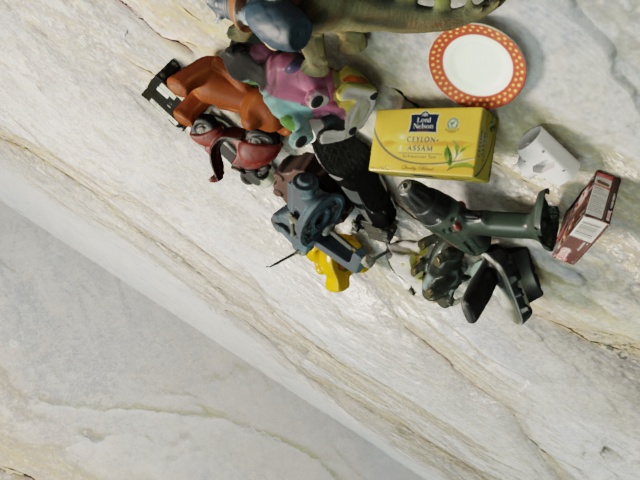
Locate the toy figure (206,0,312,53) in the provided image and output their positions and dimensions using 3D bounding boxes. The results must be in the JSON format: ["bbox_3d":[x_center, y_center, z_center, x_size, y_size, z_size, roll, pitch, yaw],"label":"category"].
[{"bbox_3d":[-0.079,-0.279,0.665,0.155,0.064,0.058,35,-159,26],"label":"toy figure"}]

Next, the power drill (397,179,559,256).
[{"bbox_3d":[0.258,-0.035,0.851,0.207,0.086,0.231,-4,154,37],"label":"power drill"}]

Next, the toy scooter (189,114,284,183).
[{"bbox_3d":[-0.166,-0.168,1.051,0.184,0.075,0.135,10,118,2],"label":"toy scooter"}]

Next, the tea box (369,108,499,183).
[{"bbox_3d":[0.164,-0.139,0.787,0.170,0.098,0.068,7,-178,38],"label":"tea box"}]

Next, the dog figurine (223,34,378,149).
[{"bbox_3d":[-0.039,-0.254,0.828,0.219,0.191,0.108,53,141,25],"label":"dog figurine"}]

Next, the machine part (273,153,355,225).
[{"bbox_3d":[-0.013,-0.099,1.101,0.179,0.056,0.179,24,152,13],"label":"machine part"}]

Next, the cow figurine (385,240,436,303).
[{"bbox_3d":[0.197,0.071,1.147,0.098,0.068,0.167,12,144,45],"label":"cow figurine"}]

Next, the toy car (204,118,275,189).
[{"bbox_3d":[-0.177,-0.184,1.134,0.201,0.056,0.073,44,157,-17],"label":"toy car"}]

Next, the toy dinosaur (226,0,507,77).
[{"bbox_3d":[0.001,-0.313,0.679,0.472,0.105,0.198,22,151,18],"label":"toy dinosaur"}]

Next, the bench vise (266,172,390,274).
[{"bbox_3d":[0.005,-0.008,1.027,0.241,0.129,0.223,38,137,24],"label":"bench vise"}]

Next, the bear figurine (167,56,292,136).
[{"bbox_3d":[-0.149,-0.235,0.944,0.196,0.132,0.120,35,155,8],"label":"bear figurine"}]

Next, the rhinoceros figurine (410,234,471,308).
[{"bbox_3d":[0.241,0.060,1.053,0.073,0.112,0.190,50,154,42],"label":"rhinoceros figurine"}]

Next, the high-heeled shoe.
[{"bbox_3d":[0.060,-0.125,1.001,0.248,0.086,0.145,54,-178,-4],"label":"high-heeled shoe"}]

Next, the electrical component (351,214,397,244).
[{"bbox_3d":[0.110,-0.022,1.107,0.102,0.045,0.078,20,150,30],"label":"electrical component"}]

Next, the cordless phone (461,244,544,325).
[{"bbox_3d":[0.310,0.105,0.940,0.089,0.184,0.146,-6,118,44],"label":"cordless phone"}]

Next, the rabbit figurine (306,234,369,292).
[{"bbox_3d":[0.009,0.027,1.231,0.162,0.122,0.173,50,167,-25],"label":"rabbit figurine"}]

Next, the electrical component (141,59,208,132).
[{"bbox_3d":[-0.279,-0.287,1.067,0.114,0.058,0.134,42,151,-23],"label":"electrical component"}]
